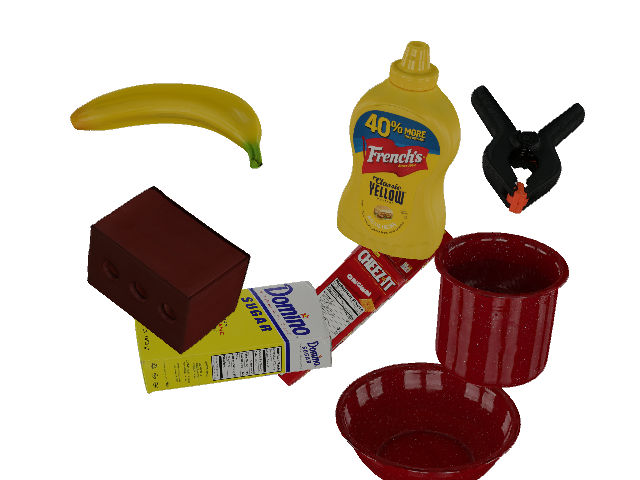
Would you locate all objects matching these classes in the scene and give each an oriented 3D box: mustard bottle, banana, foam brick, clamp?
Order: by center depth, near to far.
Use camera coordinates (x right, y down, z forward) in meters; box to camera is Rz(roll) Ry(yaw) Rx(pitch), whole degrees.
[{"bbox_3d":[-0.090,0.017,0.623,0.078,0.053,0.051,34,47,18],"label":"foam brick"},{"bbox_3d":[0.071,-0.081,0.929,0.096,0.192,0.058,19,34,19],"label":"mustard bottle"},{"bbox_3d":[-0.131,-0.115,0.969,0.198,0.037,0.069,12,48,21],"label":"banana"},{"bbox_3d":[0.199,-0.100,1.097,0.120,0.039,0.171,13,45,15],"label":"clamp"}]

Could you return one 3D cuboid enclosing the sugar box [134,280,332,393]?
[{"bbox_3d":[-0.084,0.089,1.009,0.176,0.048,0.093,-10,36,-9],"label":"sugar box"}]

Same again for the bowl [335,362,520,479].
[{"bbox_3d":[0.094,0.174,0.946,0.162,0.055,0.162,-1,27,0],"label":"bowl"}]

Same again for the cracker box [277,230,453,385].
[{"bbox_3d":[0.039,0.060,1.259,0.214,0.072,0.164,-45,-5,30],"label":"cracker box"}]

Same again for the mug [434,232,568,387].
[{"bbox_3d":[0.120,0.045,0.771,0.093,0.081,0.117,-10,30,-19],"label":"mug"}]
